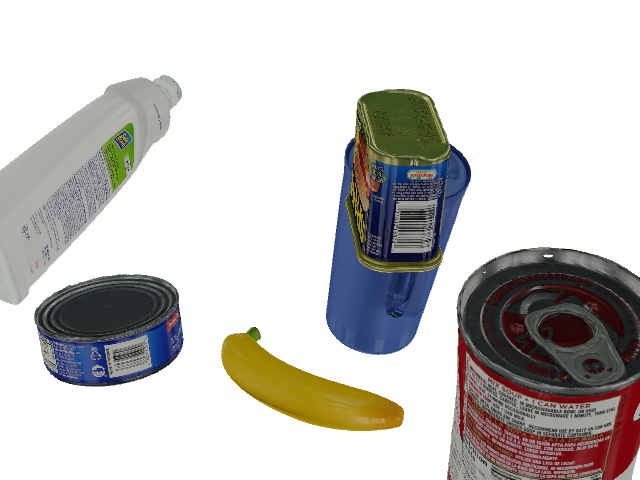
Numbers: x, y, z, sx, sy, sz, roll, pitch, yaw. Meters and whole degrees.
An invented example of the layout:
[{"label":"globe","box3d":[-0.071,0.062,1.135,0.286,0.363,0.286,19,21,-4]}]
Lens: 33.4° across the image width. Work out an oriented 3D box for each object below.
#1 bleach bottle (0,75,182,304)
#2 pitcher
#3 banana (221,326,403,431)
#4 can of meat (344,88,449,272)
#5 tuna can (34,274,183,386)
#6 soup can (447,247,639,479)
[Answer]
[{"label":"bleach bottle","box3d":[-0.211,-0.062,0.949,0.068,0.102,0.250,28,54,20]},{"label":"pitcher","box3d":[0.077,0.014,1.166,0.145,0.243,0.149,26,41,19]},{"label":"banana","box3d":[-0.023,0.109,0.849,0.069,0.037,0.198,-25,32,-32]},{"label":"can of meat","box3d":[0.050,-0.042,0.703,0.057,0.084,0.102,0,34,-6]},{"label":"tuna can","box3d":[-0.126,0.053,0.642,0.086,0.034,0.086,-4,23,1]},{"label":"soup can","box3d":[0.079,0.063,0.378,0.068,0.102,0.068,-1,39,1]}]
